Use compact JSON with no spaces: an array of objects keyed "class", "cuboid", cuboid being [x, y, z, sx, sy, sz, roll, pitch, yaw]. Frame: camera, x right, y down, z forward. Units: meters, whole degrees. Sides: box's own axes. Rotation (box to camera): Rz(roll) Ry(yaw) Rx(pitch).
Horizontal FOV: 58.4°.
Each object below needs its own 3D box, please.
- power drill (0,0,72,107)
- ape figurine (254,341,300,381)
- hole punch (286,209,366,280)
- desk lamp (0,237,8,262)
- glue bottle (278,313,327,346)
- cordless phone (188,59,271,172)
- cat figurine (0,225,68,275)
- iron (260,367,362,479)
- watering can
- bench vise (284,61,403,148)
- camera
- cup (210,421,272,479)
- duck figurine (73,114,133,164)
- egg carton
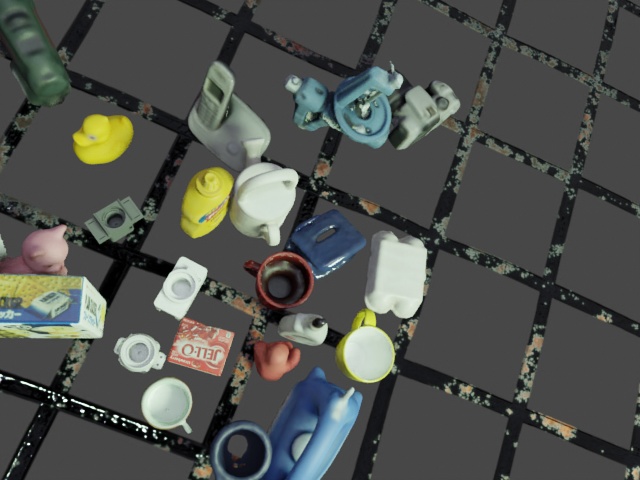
[{"class":"power drill","cuboid":[-0.460,-0.309,0.892,0.076,0.208,0.229,-30,85,-19]},{"class":"ape figurine","cuboid":[-0.071,0.188,0.924,0.078,0.092,0.076,33,71,-4]},{"class":"hole punch","cuboid":[0.009,0.004,0.991,0.109,0.091,0.101,-33,86,-19]},{"class":"desk lamp","cuboid":[-0.531,0.029,0.785,0.203,0.213,0.118,-35,86,-19]},{"class":"glue bottle","cuboid":[-0.017,0.138,0.907,0.078,0.173,0.037,15,73,-9]},{"class":"cordless phone","cuboid":[-0.146,-0.207,0.956,0.147,0.185,0.094,40,71,-1]},{"class":"cat figurine","cuboid":[-0.433,0.028,0.861,0.128,0.117,0.067,-24,83,-18]},{"class":"iron","cuboid":[-0.022,0.328,0.874,0.119,0.141,0.258,32,71,-4]},{"class":"watering can","cuboid":[-0.095,-0.081,0.932,0.101,0.194,0.173,-35,86,-19]},{"class":"bench vise","cuboid":[0.044,-0.238,0.993,0.208,0.219,0.121,2,75,-13]},{"class":"camera","cuboid":[0.177,-0.269,1.097,0.143,0.100,0.137,-36,87,-19]},{"class":"cup","cuboid":[-0.131,0.332,0.871,0.092,0.095,0.118,35,71,-3]},{"class":"duck figurine","cuboid":[-0.362,-0.179,0.948,0.105,0.086,0.077,-36,86,-19]},{"class":"egg carton","cuboid":[0.134,0.061,1.019,0.107,0.069,0.150,11,74,-11]}]
